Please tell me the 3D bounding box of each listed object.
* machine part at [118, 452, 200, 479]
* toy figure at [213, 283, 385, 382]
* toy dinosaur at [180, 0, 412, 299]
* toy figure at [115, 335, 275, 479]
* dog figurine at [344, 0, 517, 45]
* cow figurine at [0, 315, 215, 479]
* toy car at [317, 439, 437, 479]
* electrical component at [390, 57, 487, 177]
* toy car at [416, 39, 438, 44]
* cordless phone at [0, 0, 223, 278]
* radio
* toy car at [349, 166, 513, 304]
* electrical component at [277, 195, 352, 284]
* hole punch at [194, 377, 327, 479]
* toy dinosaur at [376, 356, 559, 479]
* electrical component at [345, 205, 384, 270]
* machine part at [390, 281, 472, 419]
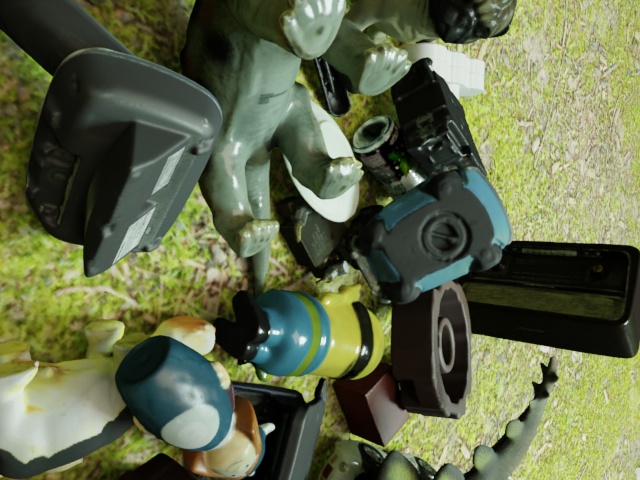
[{"bbox_3d":[-0.080,0.270,0.378,0.087,0.201,0.201,-31,114,-35],"label":"machine part"},{"bbox_3d":[-0.012,0.092,0.506,0.180,0.082,0.089,12,57,-51],"label":"toy figure"},{"bbox_3d":[-0.049,-0.126,0.406,0.131,0.404,0.192,-10,55,-36],"label":"toy dinosaur"},{"bbox_3d":[-0.081,0.129,0.380,0.058,0.064,0.154,-83,151,-48],"label":"toy figure"},{"bbox_3d":[0.091,-0.264,0.513,0.121,0.191,0.172,-36,115,-36],"label":"dog figurine"},{"bbox_3d":[-0.151,0.110,0.391,0.167,0.068,0.098,-7,103,-40],"label":"cow figurine"},{"bbox_3d":[0.072,0.281,0.622,0.201,0.056,0.073,32,88,-42],"label":"toy car"},{"bbox_3d":[0.139,-0.122,0.614,0.134,0.058,0.115,33,42,-48],"label":"electrical component"},{"bbox_3d":[0.155,-0.313,0.658,0.202,0.053,0.089,-47,120,-38],"label":"toy car"},{"bbox_3d":[-0.167,-0.082,0.353,0.184,0.146,0.089,43,39,4],"label":"cordless phone"},{"bbox_3d":[0.294,0.068,0.706,0.131,0.230,0.073,-55,131,-31],"label":"radio"},{"bbox_3d":[0.112,-0.002,0.575,0.162,0.103,0.109,-31,92,2],"label":"toy car"},{"bbox_3d":[-0.001,-0.003,0.543,0.078,0.045,0.102,-37,117,-34],"label":"electrical component"},{"bbox_3d":[-0.052,0.191,0.493,0.115,0.092,0.142,46,54,-71],"label":"hole punch"},{"bbox_3d":[0.079,0.306,0.531,0.471,0.105,0.198,-43,128,-5],"label":"toy dinosaur"},{"bbox_3d":[0.062,-0.009,0.620,0.094,0.021,0.063,-38,117,-35],"label":"electrical component"},{"bbox_3d":[0.135,0.125,0.639,0.179,0.056,0.179,23,64,-59],"label":"machine part"}]
